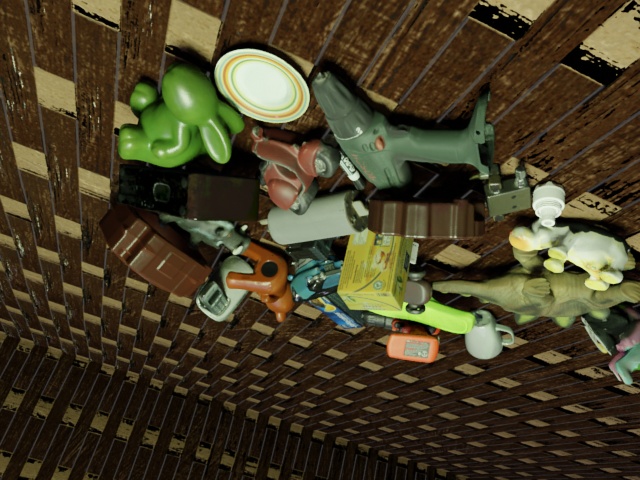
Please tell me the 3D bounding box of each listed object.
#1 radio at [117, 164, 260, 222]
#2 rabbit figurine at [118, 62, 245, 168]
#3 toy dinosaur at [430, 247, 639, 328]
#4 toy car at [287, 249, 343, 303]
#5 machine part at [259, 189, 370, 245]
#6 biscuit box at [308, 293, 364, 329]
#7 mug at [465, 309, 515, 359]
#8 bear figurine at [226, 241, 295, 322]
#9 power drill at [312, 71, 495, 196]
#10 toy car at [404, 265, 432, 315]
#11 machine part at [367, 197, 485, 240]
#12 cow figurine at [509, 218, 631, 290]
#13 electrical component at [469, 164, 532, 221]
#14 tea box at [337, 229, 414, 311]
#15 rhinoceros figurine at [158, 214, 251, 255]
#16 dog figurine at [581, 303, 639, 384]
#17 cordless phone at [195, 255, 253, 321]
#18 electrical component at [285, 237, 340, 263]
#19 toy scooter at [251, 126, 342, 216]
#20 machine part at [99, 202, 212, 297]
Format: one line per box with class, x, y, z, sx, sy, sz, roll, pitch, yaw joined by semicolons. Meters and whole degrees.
radio;-0.217;-0.077;0.865;0.230;0.073;0.131;10;-172;39
rabbit figurine;-0.189;-0.166;0.745;0.159;0.121;0.170;28;149;-18
toy dinosaur;0.387;0.091;0.960;0.472;0.105;0.198;7;153;20
toy car;-0.008;0.060;1.074;0.109;0.103;0.161;-14;165;-20
machine part;-0.005;-0.038;0.937;0.243;0.079;0.079;-9;143;34
biscuit box;0.032;0.138;1.239;0.059;0.063;0.202;-10;142;38
mug;0.370;0.204;1.187;0.110;0.081;0.107;3;140;30
bear figurine;-0.118;0.094;1.182;0.132;0.120;0.195;15;156;7
power drill;0.118;-0.141;0.704;0.207;0.086;0.231;-4;147;23
toy car;0.129;0.086;1.064;0.202;0.053;0.089;7;111;38
machine part;0.155;-0.037;0.801;0.179;0.056;0.179;1;-173;0
cow figurine;0.387;0.001;0.832;0.167;0.098;0.068;27;160;16
electrical component;0.268;-0.072;0.794;0.078;0.045;0.102;-19;141;18
tea box;0.099;0.032;0.916;0.098;0.169;0.068;-1;148;28
rhinoceros figurine;-0.223;-0.033;1.057;0.112;0.073;0.190;-25;132;39
dog figurine;0.629;0.169;0.992;0.219;0.191;0.108;-27;157;11
cordless phone;-0.212;0.091;1.166;0.089;0.146;0.184;35;165;8
electrical component;-0.002;-0.003;1.003;0.119;0.075;0.047;-10;142;32
toy scooter;-0.054;-0.114;0.831;0.135;0.075;0.184;27;151;-8
machine part;-0.327;0.015;1.064;0.200;0.087;0.202;42;180;-40
